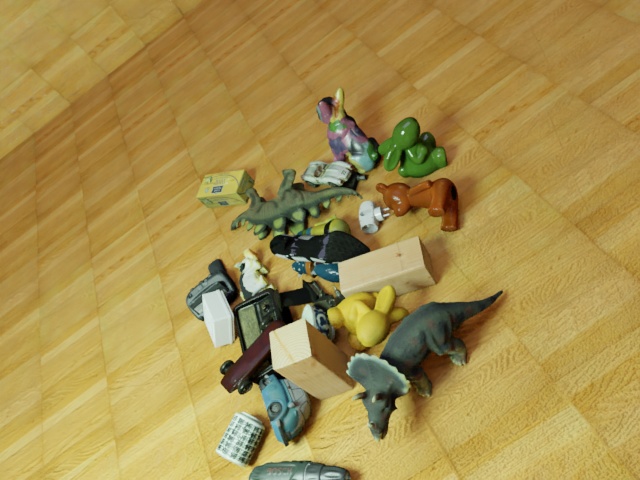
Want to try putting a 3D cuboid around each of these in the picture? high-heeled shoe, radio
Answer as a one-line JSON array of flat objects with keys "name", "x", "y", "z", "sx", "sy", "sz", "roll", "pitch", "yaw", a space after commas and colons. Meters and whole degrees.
[{"name": "high-heeled shoe", "x": -0.005, "y": 0.027, "z": 1.376, "sx": 0.249, "sy": 0.145, "sz": 0.086, "roll": 11, "pitch": 74, "yaw": -6}, {"name": "radio", "x": -0.130, "y": 0.240, "z": 1.348, "sx": 0.131, "sy": 0.073, "sz": 0.230, "roll": -32, "pitch": 49, "yaw": 10}]

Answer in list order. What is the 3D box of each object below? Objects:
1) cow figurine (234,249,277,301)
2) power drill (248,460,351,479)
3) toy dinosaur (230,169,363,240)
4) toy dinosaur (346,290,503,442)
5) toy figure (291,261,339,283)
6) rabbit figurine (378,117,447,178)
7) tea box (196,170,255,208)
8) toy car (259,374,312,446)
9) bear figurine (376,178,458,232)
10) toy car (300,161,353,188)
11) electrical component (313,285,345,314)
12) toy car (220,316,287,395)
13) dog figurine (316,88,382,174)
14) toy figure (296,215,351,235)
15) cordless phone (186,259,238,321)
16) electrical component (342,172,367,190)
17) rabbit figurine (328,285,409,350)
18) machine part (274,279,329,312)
[{"name": "cow figurine", "x": -0.192, "y": 0.103, "z": 1.495, "sx": 0.098, "sy": 0.068, "sz": 0.167, "roll": -40, "pitch": 45, "yaw": 9}, {"name": "power drill", "x": -0.058, "y": 0.548, "z": 1.080, "sx": 0.232, "sy": 0.085, "sz": 0.207, "roll": -4, "pitch": 60, "yaw": 31}, {"name": "toy dinosaur", "x": -0.087, "y": -0.094, "z": 1.550, "sx": 0.472, "sy": 0.105, "sz": 0.198, "roll": -21, "pitch": 56, "yaw": 30}, {"name": "toy dinosaur", "x": 0.204, "y": 0.206, "z": 1.086, "sx": 0.405, "sy": 0.192, "sz": 0.131, "roll": -49, "pitch": 49, "yaw": -6}, {"name": "toy figure", "x": -0.001, "y": 0.076, "z": 1.393, "sx": 0.155, "sy": 0.058, "sz": 0.064, "roll": 11, "pitch": 96, "yaw": 30}, {"name": "rabbit figurine", "x": 0.232, "y": -0.249, "z": 1.410, "sx": 0.159, "sy": 0.170, "sz": 0.121, "roll": -25, "pitch": 48, "yaw": 14}, {"name": "tea box", "x": -0.310, "y": -0.166, "z": 1.758, "sx": 0.170, "sy": 0.068, "sz": 0.098, "roll": -4, "pitch": 56, "yaw": 29}, {"name": "toy car", "x": -0.072, "y": 0.371, "z": 1.211, "sx": 0.103, "sy": 0.109, "sz": 0.162, "roll": -17, "pitch": 35, "yaw": -9}, {"name": "bear figurine", "x": 0.236, "y": -0.090, "z": 1.330, "sx": 0.196, "sy": 0.120, "sz": 0.132, "roll": -6, "pitch": 59, "yaw": 31}, {"name": "toy car", "x": 0.019, "y": -0.192, "z": 1.558, "sx": 0.202, "sy": 0.056, "sz": 0.073, "roll": 12, "pitch": 65, "yaw": 55}, {"name": "electrical component", "x": 0.027, "y": 0.155, "z": 1.305, "sx": 0.045, "sy": 0.078, "sz": 0.102, "roll": -42, "pitch": 6, "yaw": -34}, {"name": "toy car", "x": -0.148, "y": 0.271, "z": 1.254, "sx": 0.089, "sy": 0.053, "sz": 0.202, "roll": 36, "pitch": 79, "yaw": 30}, {"name": "dog figurine", "x": 0.074, "y": -0.311, "z": 1.509, "sx": 0.108, "sy": 0.219, "sz": 0.192, "roll": -40, "pitch": 45, "yaw": -15}, {"name": "toy figure", "x": -0.002, "y": -0.001, "z": 1.434, "sx": 0.180, "sy": 0.082, "sz": 0.089, "roll": -17, "pitch": 24, "yaw": 17}, {"name": "cordless phone", "x": -0.325, "y": 0.132, "z": 1.560, "sx": 0.146, "sy": 0.088, "sz": 0.184, "roll": -39, "pitch": 35, "yaw": 3}, {"name": "electrical component", "x": 0.087, "y": -0.164, "z": 1.540, "sx": 0.094, "sy": 0.021, "sz": 0.063, "roll": 1, "pitch": 59, "yaw": 31}, {"name": "rabbit figurine", "x": 0.115, "y": 0.180, "z": 1.175, "sx": 0.162, "sy": 0.121, "sz": 0.173, "roll": -31, "pitch": 9, "yaw": 0}, {"name": "machine part", "x": -0.052, "y": 0.138, "z": 1.356, "sx": 0.139, "sy": 0.039, "sz": 0.084, "roll": -11, "pitch": 41, "yaw": -32}]
